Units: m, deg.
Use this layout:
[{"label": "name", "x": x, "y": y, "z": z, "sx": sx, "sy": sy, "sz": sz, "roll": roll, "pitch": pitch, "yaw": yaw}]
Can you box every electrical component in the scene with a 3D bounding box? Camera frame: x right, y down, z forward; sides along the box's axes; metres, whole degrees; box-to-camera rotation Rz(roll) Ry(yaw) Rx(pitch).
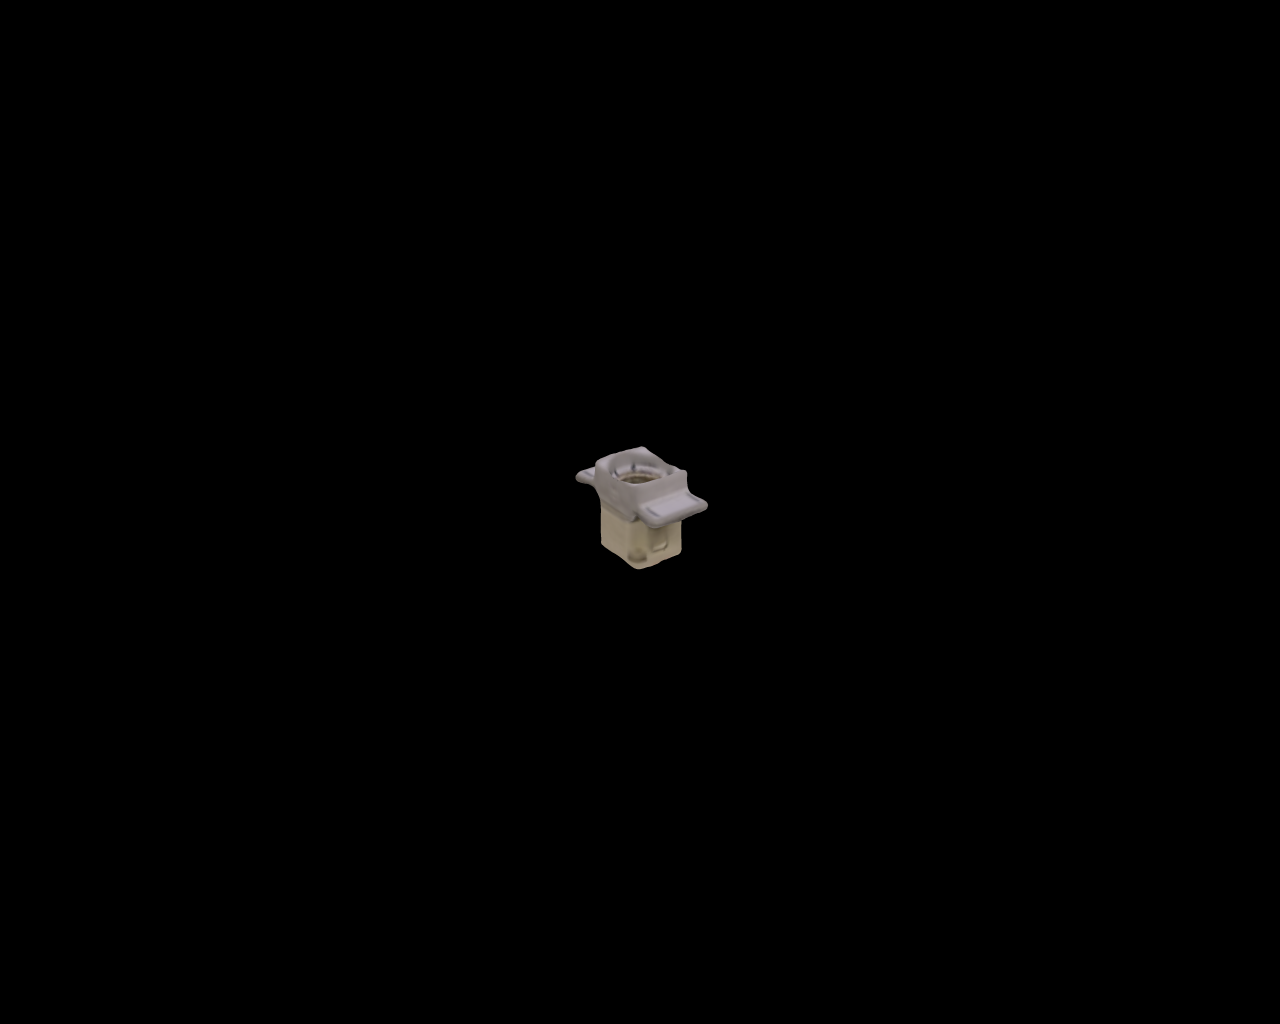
[{"label": "electrical component", "x": 0.001, "y": -0.003, "z": 0.650, "sx": 0.042, "sy": 0.063, "sz": 0.081, "roll": -20, "pitch": 34, "yaw": -31}]
